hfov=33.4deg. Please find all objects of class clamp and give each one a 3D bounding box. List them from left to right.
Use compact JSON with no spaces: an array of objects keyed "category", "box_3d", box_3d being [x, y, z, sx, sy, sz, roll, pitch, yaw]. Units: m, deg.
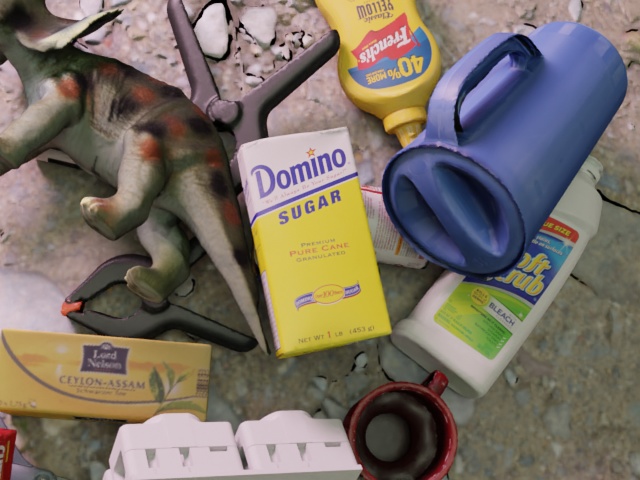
[{"category":"clamp","box_3d":[-0.138,0.038,0.935,0.171,0.039,0.120,1,78,-8]},{"category":"clamp","box_3d":[-0.093,-0.121,0.968,0.164,0.036,0.210,21,84,9]}]

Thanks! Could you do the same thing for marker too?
[{"category":"marker","box_3d":[-0.197,-0.068,0.956,0.121,0.020,0.020,14,78,-6]}]

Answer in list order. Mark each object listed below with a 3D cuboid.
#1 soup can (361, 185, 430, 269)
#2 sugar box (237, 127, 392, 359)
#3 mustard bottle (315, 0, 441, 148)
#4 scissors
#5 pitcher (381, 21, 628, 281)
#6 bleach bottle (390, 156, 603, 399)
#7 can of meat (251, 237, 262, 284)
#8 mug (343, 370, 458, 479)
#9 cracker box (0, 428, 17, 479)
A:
[{"category":"soup can","box_3d":[0.050,-0.014,0.957,0.102,0.068,0.068,9,78,-8]},{"category":"sugar box","box_3d":[-0.006,0.001,0.870,0.093,0.048,0.176,-11,82,-12]},{"category":"mustard bottle","box_3d":[0.060,-0.176,0.993,0.096,0.058,0.191,-16,83,-1]},{"category":"scissors","box_3d":[-0.241,0.184,0.904,0.201,0.016,0.096,2,79,-8]},{"category":"pitcher","box_3d":[0.167,-0.096,0.914,0.145,0.149,0.242,42,55,1]},{"category":"bleach bottle","box_3d":[0.175,0.018,0.974,0.102,0.068,0.250,37,74,1]},{"category":"can of meat","box_3d":[-0.031,-0.012,0.937,0.057,0.084,0.102,4,79,-8]},{"category":"mug","box_3d":[0.070,0.161,0.920,0.093,0.081,0.117,36,77,-1]},{"category":"cracker box","box_3d":[-0.353,0.216,0.820,0.214,0.072,0.164,6,87,9]}]
